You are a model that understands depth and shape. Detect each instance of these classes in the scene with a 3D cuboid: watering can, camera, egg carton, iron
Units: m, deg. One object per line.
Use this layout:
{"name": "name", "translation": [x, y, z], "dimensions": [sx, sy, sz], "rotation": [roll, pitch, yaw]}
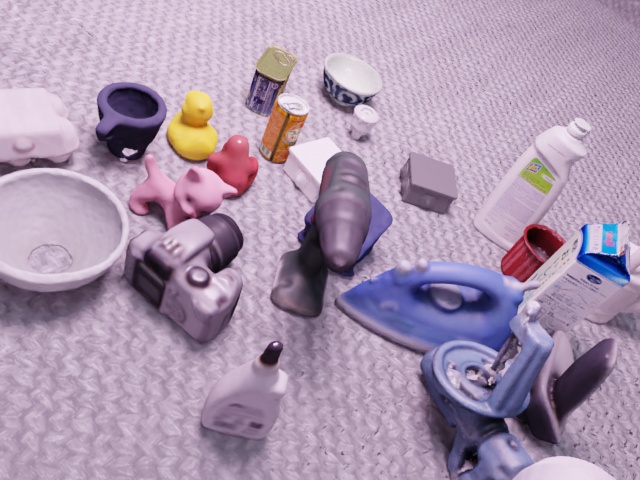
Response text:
{"name": "watering can", "translation": [0.508, 0.050, 0.940], "dimensions": [0.173, 0.194, 0.101], "rotation": [34, 45, 5]}
{"name": "camera", "translation": [-0.143, 0.026, 0.703], "dimensions": [0.143, 0.100, 0.137], "rotation": [39, 45, 10]}
{"name": "egg carton", "translation": [-0.400, -0.144, 0.747], "dimensions": [0.151, 0.069, 0.107], "rotation": [-14, 59, -35]}
{"name": "iron", "translation": [0.164, 0.075, 0.784], "dimensions": [0.259, 0.141, 0.118], "rotation": [13, 47, -16]}

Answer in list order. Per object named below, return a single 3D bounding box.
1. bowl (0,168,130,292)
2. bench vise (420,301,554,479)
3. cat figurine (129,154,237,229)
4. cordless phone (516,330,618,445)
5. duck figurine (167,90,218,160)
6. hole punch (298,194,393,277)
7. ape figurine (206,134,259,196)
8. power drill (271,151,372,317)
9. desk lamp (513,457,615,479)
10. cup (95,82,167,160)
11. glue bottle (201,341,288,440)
{"name": "bowl", "translation": [-0.310, 0.000, 0.661], "dimensions": [0.168, 0.074, 0.167], "rotation": [14, 47, -15]}
{"name": "bench vise", "translation": [0.218, 0.182, 0.660], "dimensions": [0.122, 0.219, 0.207], "rotation": [-16, 60, -35]}
{"name": "cat figurine", "translation": [-0.179, -0.066, 0.754], "dimensions": [0.128, 0.117, 0.067], "rotation": [31, 45, 2]}
{"name": "cordless phone", "translation": [0.336, 0.170, 0.755], "dimensions": [0.094, 0.185, 0.148], "rotation": [33, 45, 4]}
{"name": "duck figurine", "translation": [-0.189, -0.182, 0.873], "dimensions": [0.078, 0.086, 0.104], "rotation": [0, 52, -26]}
{"name": "hole punch", "translation": [0.038, -0.019, 0.839], "dimensions": [0.108, 0.091, 0.101], "rotation": [40, 46, 10]}
{"name": "ape figurine", "translation": [-0.125, -0.117, 0.843], "dimensions": [0.078, 0.092, 0.076], "rotation": [16, 46, -13]}
{"name": "power drill", "translation": [0.007, 0.003, 0.721], "dimensions": [0.076, 0.208, 0.229], "rotation": [19, 45, -10]}
{"name": "desk lamp", "translation": [0.164, 0.303, 0.532], "dimensions": [0.204, 0.213, 0.117], "rotation": [-10, 56, -32]}
{"name": "cup", "translation": [-0.273, -0.151, 0.798], "dimensions": [0.091, 0.095, 0.118], "rotation": [29, 45, 0]}
{"name": "glue bottle", "translation": [-0.067, 0.149, 0.581], "dimensions": [0.078, 0.173, 0.037], "rotation": [18, 46, -11]}
